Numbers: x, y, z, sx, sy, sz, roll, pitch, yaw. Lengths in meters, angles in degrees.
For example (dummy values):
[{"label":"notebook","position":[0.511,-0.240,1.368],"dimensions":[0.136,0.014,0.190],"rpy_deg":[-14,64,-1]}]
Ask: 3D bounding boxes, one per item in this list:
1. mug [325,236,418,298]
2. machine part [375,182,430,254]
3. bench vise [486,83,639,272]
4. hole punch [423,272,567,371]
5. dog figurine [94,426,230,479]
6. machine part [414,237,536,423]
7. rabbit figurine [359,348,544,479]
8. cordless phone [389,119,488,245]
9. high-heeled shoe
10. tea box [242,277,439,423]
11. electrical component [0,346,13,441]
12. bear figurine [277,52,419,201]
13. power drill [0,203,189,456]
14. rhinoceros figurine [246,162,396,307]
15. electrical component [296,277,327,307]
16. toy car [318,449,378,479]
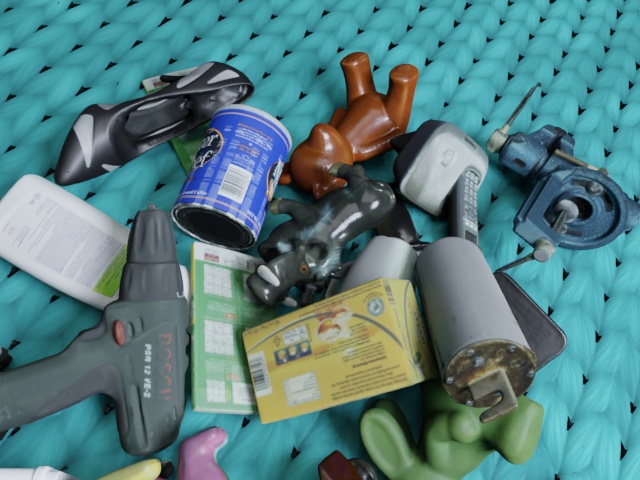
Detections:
[{"label":"mug","position":[0.061,0.051,0.608],"dimensions":[0.080,0.110,0.107],"rpy_deg":[36,73,-38]},{"label":"machine part","position":[0.091,-0.011,0.680],"dimensions":[0.084,0.039,0.139],"rpy_deg":[-7,63,-8]},{"label":"bench vise","position":[0.297,-0.059,0.691],"dimensions":[0.223,0.129,0.240],"rpy_deg":[44,49,3]},{"label":"hole punch","position":[0.198,0.110,0.612],"dimensions":[0.116,0.092,0.142],"rpy_deg":[-42,76,7]},{"label":"dog figurine","position":[-0.094,0.278,0.443],"dimensions":[0.191,0.108,0.219],"rpy_deg":[-20,68,-21]},{"label":"machine part","position":[0.137,0.068,0.502],"dimensions":[0.079,0.079,0.243],"rpy_deg":[10,28,-5]},{"label":"rabbit figurine","position":[0.114,0.202,0.514],"dimensions":[0.159,0.121,0.170],"rpy_deg":[25,84,18]},{"label":"cordless phone","position":[0.151,-0.039,0.661],"dimensions":[0.146,0.089,0.184],"rpy_deg":[22,62,-47]},{"label":"high-heeled shoe","position":[-0.191,-0.135,0.650],"dimensions":[0.145,0.086,0.249],"rpy_deg":[17,57,21]},{"label":"tea box","position":[0.015,0.108,0.518],"dimensions":[0.170,0.068,0.098],"rpy_deg":[-22,72,27]},{"label":"electrical component","position":[-0.327,0.151,0.507],"dimensions":[0.078,0.045,0.102],"rpy_deg":[28,60,8]},{"label":"bear figurine","position":[0.029,-0.143,0.697],"dimensions":[0.120,0.131,0.196],"rpy_deg":[30,52,34]},{"label":"power drill","position":[-0.224,0.092,0.491],"dimensions":[0.207,0.086,0.231],"rpy_deg":[-10,93,-28]},{"label":"rhinoceros figurine","position":[-0.001,-0.002,0.596],"dimensions":[0.190,0.073,0.112],"rpy_deg":[-38,53,-11]},{"label":"electrical component","position":[-0.022,0.034,0.642],"dimensions":[0.063,0.021,0.094],"rpy_deg":[14,60,-2]},{"label":"toy car","position":[0.048,0.285,0.464],"dimensions":[0.202,0.053,0.089],"rpy_deg":[59,25,12]}]
